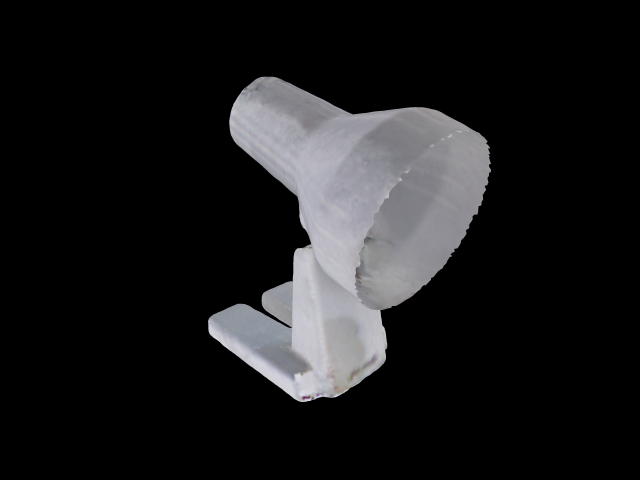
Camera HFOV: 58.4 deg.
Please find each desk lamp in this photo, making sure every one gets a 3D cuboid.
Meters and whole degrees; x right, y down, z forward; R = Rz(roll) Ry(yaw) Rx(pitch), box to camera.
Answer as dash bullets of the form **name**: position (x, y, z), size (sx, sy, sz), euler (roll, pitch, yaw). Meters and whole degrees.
- **desk lamp**: position (0.004, 0.001, 0.400), size (0.118, 0.214, 0.202), euler (-21, 31, -40)
